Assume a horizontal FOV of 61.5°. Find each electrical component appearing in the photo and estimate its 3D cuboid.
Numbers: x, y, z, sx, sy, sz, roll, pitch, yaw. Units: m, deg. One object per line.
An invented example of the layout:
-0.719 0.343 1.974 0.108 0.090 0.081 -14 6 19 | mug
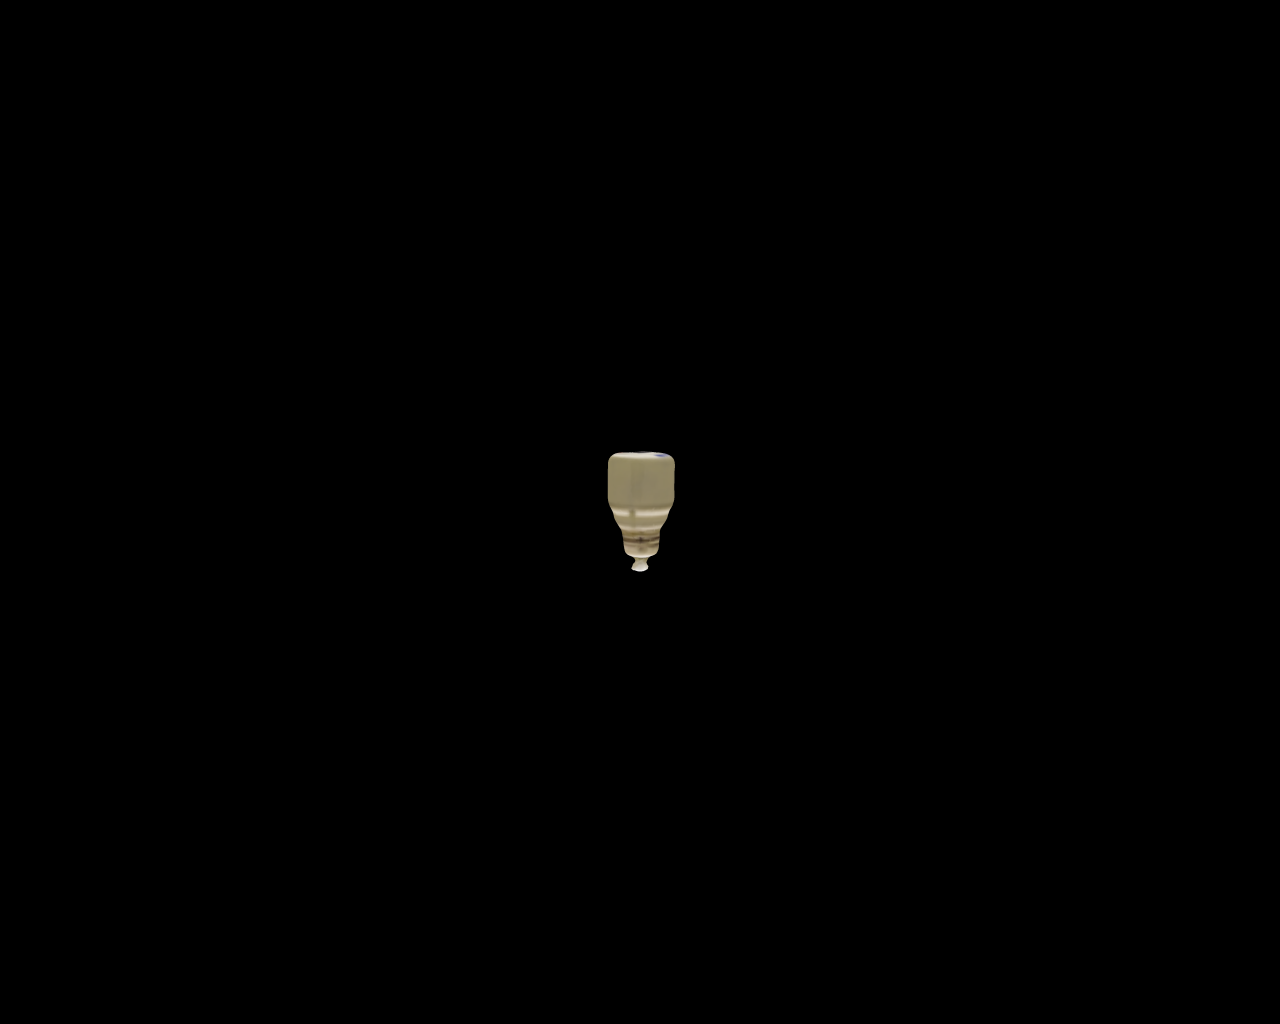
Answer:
0.001 -0.003 0.650 0.040 0.078 0.040 0 7 0 | electrical component
